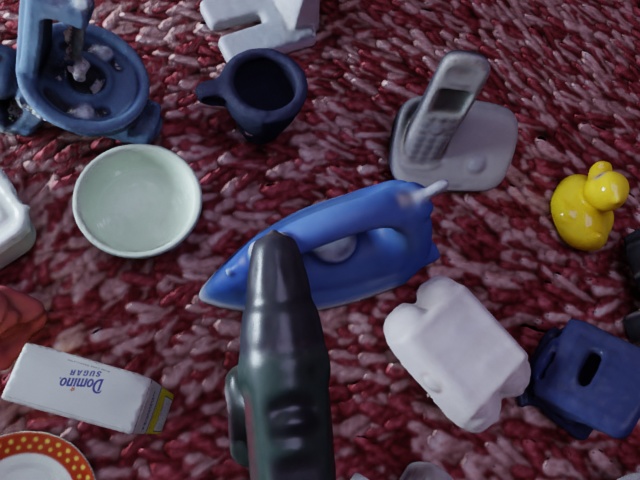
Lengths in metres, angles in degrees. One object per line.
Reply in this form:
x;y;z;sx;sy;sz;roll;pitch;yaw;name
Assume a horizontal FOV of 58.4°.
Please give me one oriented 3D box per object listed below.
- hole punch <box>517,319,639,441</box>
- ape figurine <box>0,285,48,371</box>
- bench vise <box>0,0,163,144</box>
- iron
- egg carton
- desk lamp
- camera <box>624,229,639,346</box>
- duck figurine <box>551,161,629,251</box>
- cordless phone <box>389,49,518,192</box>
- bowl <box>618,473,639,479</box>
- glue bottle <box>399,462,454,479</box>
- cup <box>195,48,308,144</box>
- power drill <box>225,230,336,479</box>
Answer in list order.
0.277;0.145;0.598;0.101;0.091;0.109;37;67;4;hole punch
-0.290;0.070;0.512;0.078;0.092;0.076;-16;74;-16;ape figurine
-0.261;-0.161;0.535;0.208;0.219;0.121;-7;71;-13;bench vise
0.005;0.002;0.570;0.259;0.141;0.118;-18;74;-17;iron
0.141;0.116;0.593;0.107;0.069;0.150;-39;81;-21;egg carton
-0.023;-0.317;0.644;0.203;0.213;0.118;-25;76;-19;desk lamp
0.426;0.044;0.660;0.143;0.100;0.137;-9;72;-14;camera
0.330;-0.044;0.682;0.077;0.086;0.104;9;68;-8;duck figurine
0.162;-0.130;0.627;0.148;0.185;0.094;1;69;-11;cordless phone
0.309;0.311;0.551;0.167;0.074;0.167;4;69;-10;bowl
0.100;0.230;0.486;0.037;0.173;0.078;35;67;4;glue bottle
-0.077;-0.147;0.634;0.118;0.095;0.091;-8;71;-14;cup
-0.037;0.131;0.477;0.076;0.208;0.229;-5;71;-13;power drill
